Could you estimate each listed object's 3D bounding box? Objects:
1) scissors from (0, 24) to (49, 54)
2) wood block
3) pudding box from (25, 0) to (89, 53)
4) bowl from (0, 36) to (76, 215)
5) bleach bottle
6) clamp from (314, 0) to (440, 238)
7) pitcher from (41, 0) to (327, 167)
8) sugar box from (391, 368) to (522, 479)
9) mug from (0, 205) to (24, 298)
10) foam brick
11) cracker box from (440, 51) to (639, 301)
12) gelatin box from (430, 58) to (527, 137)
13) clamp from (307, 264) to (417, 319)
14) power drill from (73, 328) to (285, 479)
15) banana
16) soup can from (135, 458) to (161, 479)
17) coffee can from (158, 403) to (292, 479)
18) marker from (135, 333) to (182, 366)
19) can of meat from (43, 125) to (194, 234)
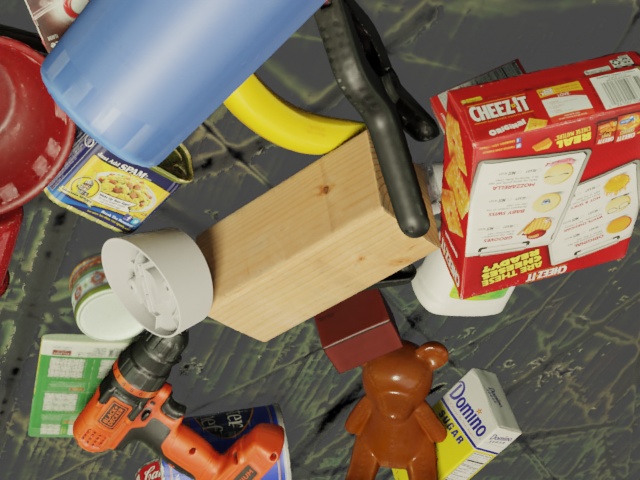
[{"bbox_3d":[-0.194,-0.137,0.854,0.201,0.016,0.096,4,145,-6],"label":"scissors"},{"bbox_3d":[-0.007,0.001,0.964,0.206,0.091,0.090,-30,140,28],"label":"wood block"},{"bbox_3d":[-0.164,-0.199,0.778,0.113,0.039,0.090,-22,135,-7],"label":"pudding box"},{"bbox_3d":[-0.275,-0.096,0.828,0.161,0.055,0.162,-17,131,-21],"label":"bowl"},{"bbox_3d":[0.177,-0.036,1.035,0.102,0.068,0.251,3,130,-22],"label":"bleach bottle"},{"bbox_3d":[0.047,-0.113,0.870,0.036,0.164,0.210,-19,128,21],"label":"clamp"},{"bbox_3d":[-0.075,-0.169,0.749,0.243,0.145,0.149,-46,126,9],"label":"pitcher"},{"bbox_3d":[0.156,0.242,1.276,0.048,0.093,0.176,17,125,-31],"label":"sugar box"},{"bbox_3d":[-0.310,-0.009,0.905,0.117,0.093,0.082,30,120,5],"label":"mug"},{"bbox_3d":[0.041,0.094,1.126,0.078,0.053,0.051,-24,135,8],"label":"foam brick"},{"bbox_3d":[0.190,-0.051,0.914,0.164,0.072,0.214,-14,144,-6],"label":"cracker box"},{"bbox_3d":[0.151,-0.112,0.943,0.089,0.073,0.030,-23,137,5],"label":"gelatin box"},{"bbox_3d":[0.002,0.031,1.062,0.171,0.039,0.120,-23,131,7],"label":"clamp"},{"bbox_3d":[-0.131,0.177,1.068,0.187,0.057,0.185,34,119,-12],"label":"power drill"},{"bbox_3d":[-0.033,-0.117,0.913,0.197,0.037,0.070,21,106,-34],"label":"banana"},{"bbox_3d":[-0.177,0.314,1.239,0.068,0.102,0.068,-8,135,-9],"label":"soup can"},{"bbox_3d":[-0.109,0.243,1.190,0.140,0.103,0.103,-7,135,-10],"label":"coffee can"},{"bbox_3d":[-0.189,0.101,1.087,0.020,0.020,0.121,-41,131,22],"label":"marker"},{"bbox_3d":[-0.173,-0.059,0.910,0.102,0.057,0.084,28,122,-36],"label":"can of meat"}]
